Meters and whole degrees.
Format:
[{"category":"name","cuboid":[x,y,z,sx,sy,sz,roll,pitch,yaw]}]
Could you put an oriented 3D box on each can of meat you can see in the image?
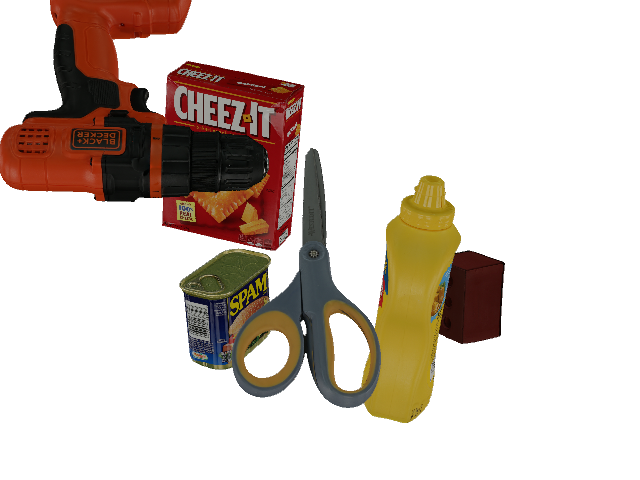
[{"category":"can of meat","cuboid":[-0.090,0.067,1.052,0.058,0.084,0.101,11,27,26]}]

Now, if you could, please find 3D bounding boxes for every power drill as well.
[{"category":"power drill","cuboid":[-0.131,-0.113,0.774,0.184,0.187,0.057,1,-33,-9]}]

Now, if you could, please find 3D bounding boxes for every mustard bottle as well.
[{"category":"mustard bottle","cuboid":[0.073,0.040,0.837,0.058,0.192,0.096,12,26,9]}]

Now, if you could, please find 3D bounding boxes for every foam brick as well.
[{"category":"foam brick","cuboid":[0.142,0.055,1.043,0.051,0.078,0.053,-11,19,-33]}]

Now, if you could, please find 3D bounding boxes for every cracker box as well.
[{"category":"cracker box","cuboid":[-0.116,-0.106,1.369,0.164,0.214,0.072,14,29,14]}]

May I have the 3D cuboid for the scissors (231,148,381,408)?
[{"category":"scissors","cuboid":[-0.021,0.022,0.665,0.096,0.202,0.016,-14,-39,-9]}]
